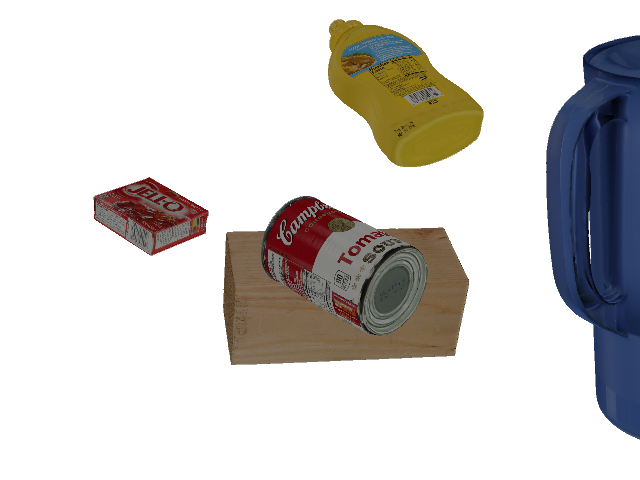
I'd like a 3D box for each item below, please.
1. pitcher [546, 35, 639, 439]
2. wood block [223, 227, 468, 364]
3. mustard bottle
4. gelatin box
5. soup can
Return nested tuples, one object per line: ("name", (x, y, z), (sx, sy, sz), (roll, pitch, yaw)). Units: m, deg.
("pitcher", (0.216, 0.002, 0.643), (0.149, 0.243, 0.144), (2, 22, 16))
("wood block", (0.018, 0.050, 0.974), (0.206, 0.090, 0.091), (-1, 33, -10))
("mustard bottle", (0.062, -0.150, 1.001), (0.096, 0.058, 0.192), (-22, 52, -19))
("gelatin box", (-0.167, -0.026, 1.046), (0.089, 0.030, 0.073), (30, 35, 31))
("soup can", (0.016, 0.017, 0.753), (0.102, 0.068, 0.068), (27, 18, 39))
